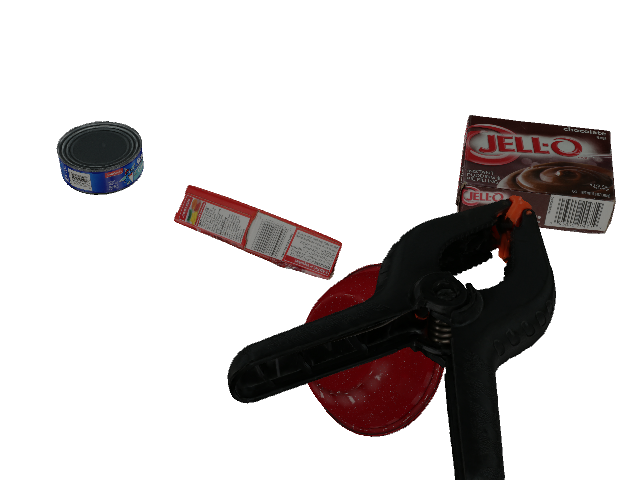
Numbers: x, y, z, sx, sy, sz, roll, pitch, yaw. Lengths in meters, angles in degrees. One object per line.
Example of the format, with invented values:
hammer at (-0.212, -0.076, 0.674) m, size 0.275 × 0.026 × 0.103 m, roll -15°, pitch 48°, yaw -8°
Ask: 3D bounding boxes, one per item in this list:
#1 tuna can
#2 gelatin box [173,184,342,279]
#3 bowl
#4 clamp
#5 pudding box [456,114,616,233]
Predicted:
tuna can at (-0.225, -0.085, 1.094) m, size 0.086 × 0.034 × 0.086 m, roll 1°, pitch 41°, yaw -1°
gelatin box at (-0.040, -0.005, 0.711) m, size 0.073 × 0.030 × 0.089 m, roll 21°, pitch 0°, yaw 42°
bowl at (0.034, 0.097, 0.976) m, size 0.162 × 0.162 × 0.055 m, roll 0°, pitch -10°, yaw 42°
clamp at (0.058, 0.042, 0.457) m, size 0.120 × 0.039 × 0.171 m, roll 36°, pitch 54°, yaw 23°
pudding box at (0.163, -0.051, 0.809) m, size 0.113 × 0.039 × 0.090 m, roll 9°, pitch 42°, yaw 5°
